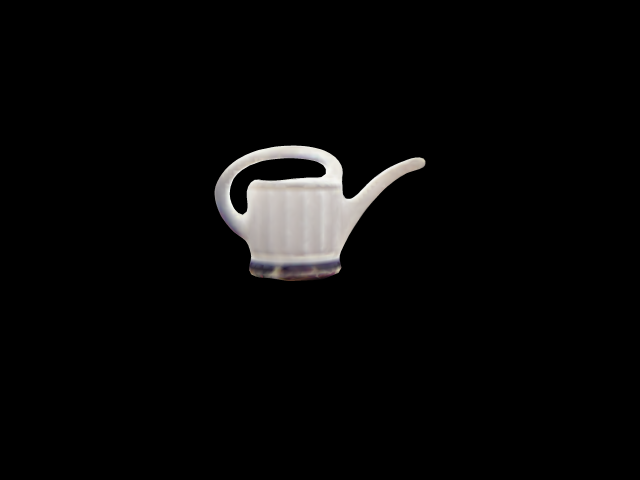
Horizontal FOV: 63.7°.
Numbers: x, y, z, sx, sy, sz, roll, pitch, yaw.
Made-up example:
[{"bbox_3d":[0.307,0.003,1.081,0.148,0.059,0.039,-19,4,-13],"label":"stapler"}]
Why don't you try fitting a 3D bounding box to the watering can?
[{"bbox_3d":[0.003,-0.043,0.850,0.348,0.223,0.104,-1,7,-4],"label":"watering can"}]
